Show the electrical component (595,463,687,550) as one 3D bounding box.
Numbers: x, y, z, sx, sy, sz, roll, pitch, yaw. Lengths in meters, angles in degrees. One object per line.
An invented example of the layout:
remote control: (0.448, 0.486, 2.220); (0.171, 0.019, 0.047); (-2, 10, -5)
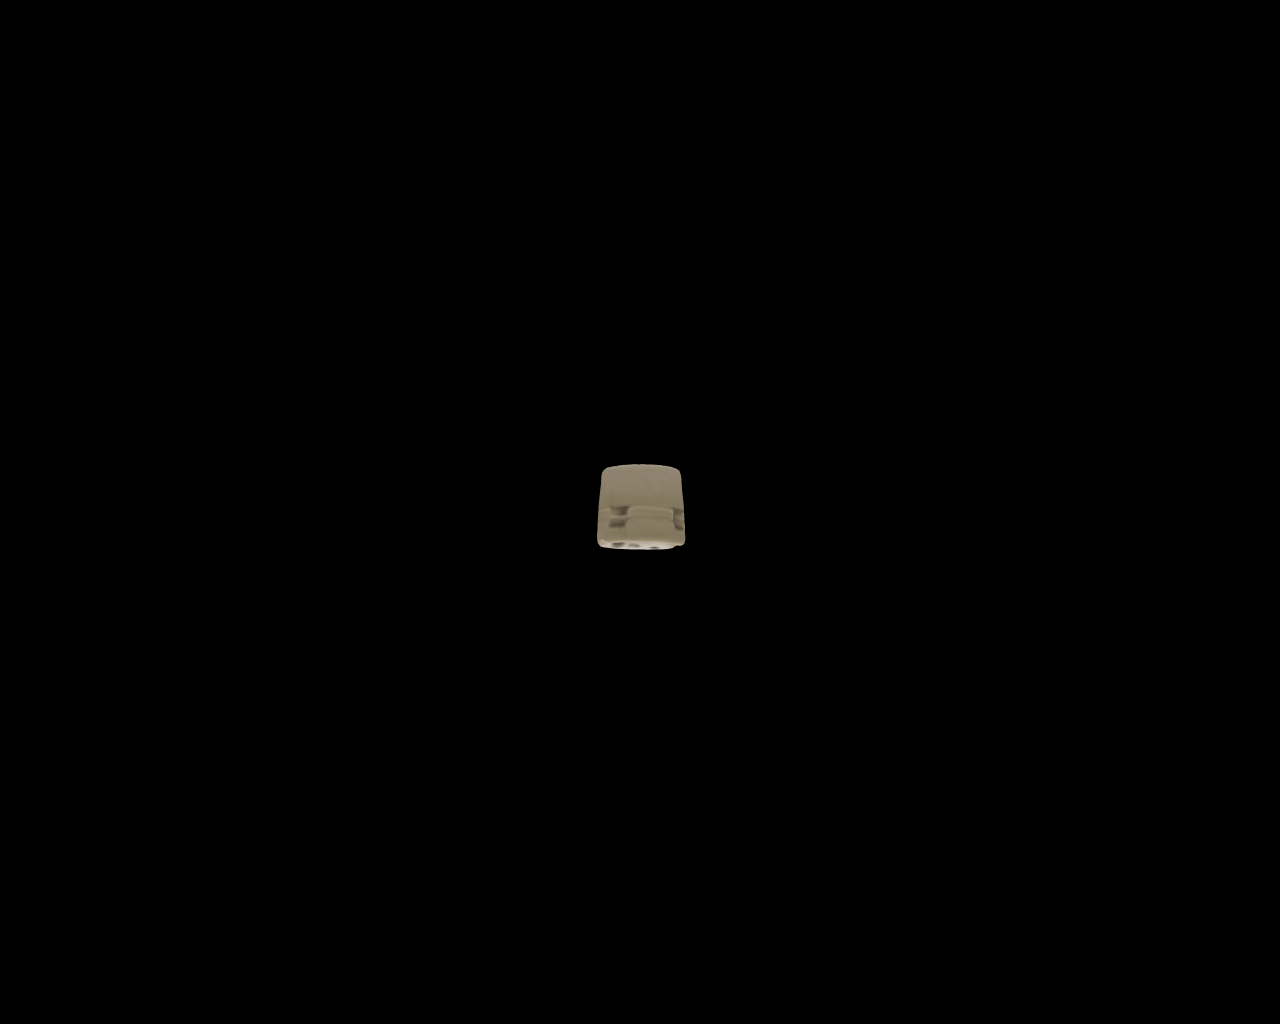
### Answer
electrical component: (0.001, -0.003, 0.650); (0.055, 0.047, 0.055); (0, -7, 0)
